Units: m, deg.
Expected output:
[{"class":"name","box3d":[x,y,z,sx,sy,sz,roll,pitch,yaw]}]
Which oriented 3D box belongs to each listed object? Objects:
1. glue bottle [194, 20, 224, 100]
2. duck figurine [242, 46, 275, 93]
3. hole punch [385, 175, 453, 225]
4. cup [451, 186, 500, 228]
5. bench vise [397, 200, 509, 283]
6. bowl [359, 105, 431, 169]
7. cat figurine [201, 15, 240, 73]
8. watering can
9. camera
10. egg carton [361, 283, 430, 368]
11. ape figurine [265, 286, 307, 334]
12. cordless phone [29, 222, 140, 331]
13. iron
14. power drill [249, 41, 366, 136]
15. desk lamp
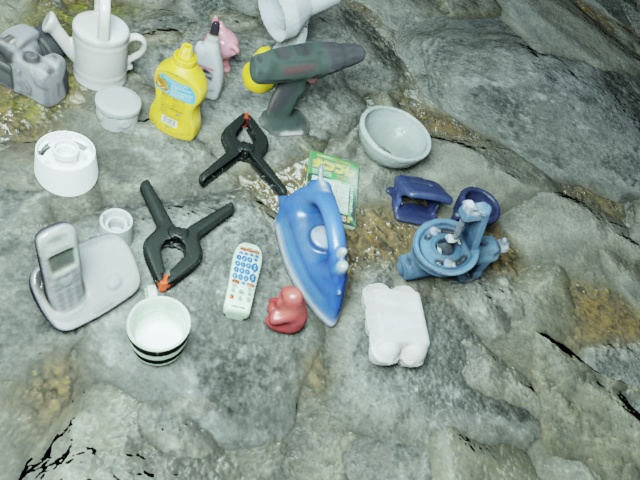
[{"class":"glue bottle","box3d":[-0.222,-0.361,1.139,0.078,0.173,0.037,14,50,-12]},{"class":"duck figurine","box3d":[-0.125,-0.385,1.256,0.077,0.086,0.104,20,49,-7]},{"class":"hole punch","box3d":[0.202,-0.094,1.167,0.109,0.091,0.101,7,52,-17]},{"class":"cup","box3d":[0.297,-0.043,1.165,0.118,0.095,0.091,-22,65,-34]},{"class":"bench vise","box3d":[0.262,-0.009,1.042,0.208,0.219,0.121,-19,64,-33]},{"class":"bowl","box3d":[0.153,-0.211,1.247,0.168,0.074,0.167,12,51,-14]},{"class":"cat figurine","box3d":[-0.214,-0.426,1.228,0.067,0.117,0.127,-4,56,-25]},{"class":"watering can","box3d":[-0.413,-0.379,1.059,0.173,0.194,0.100,-23,66,-34]},{"class":"camera","box3d":[-0.515,-0.339,1.047,0.143,0.100,0.137,29,49,0]},{"class":"egg carton","box3d":[0.125,0.143,0.967,0.107,0.069,0.150,6,52,-18]},{"class":"ape figurine","box3d":[-0.050,0.104,0.909,0.076,0.092,0.078,43,51,13]},{"class":"cordless phone","box3d":[-0.322,0.030,0.790,0.094,0.185,0.148,43,51,13]},{"class":"iron","box3d":[0.009,0.003,0.978,0.119,0.141,0.258,-2,56,-24]},{"class":"power drill","box3d":[-0.039,-0.309,1.153,0.230,0.208,0.075,-9,58,-28]},{"class":"desk lamp","box3d":[-0.047,-0.481,1.277,0.204,0.213,0.117,-21,65,-34]}]
